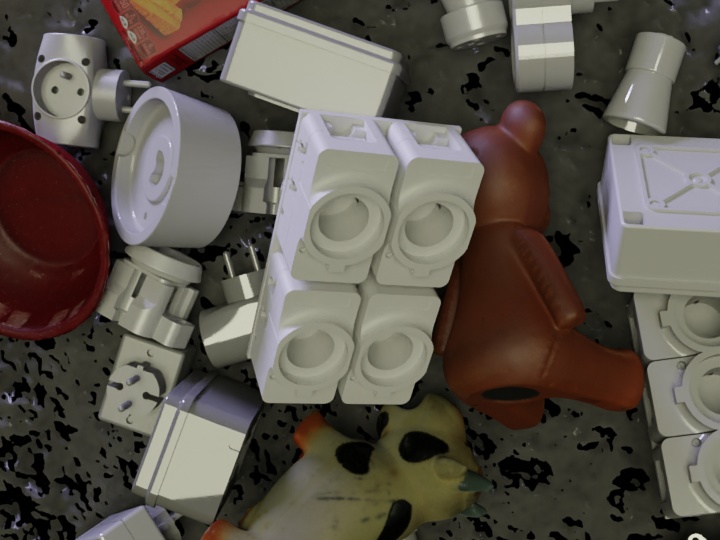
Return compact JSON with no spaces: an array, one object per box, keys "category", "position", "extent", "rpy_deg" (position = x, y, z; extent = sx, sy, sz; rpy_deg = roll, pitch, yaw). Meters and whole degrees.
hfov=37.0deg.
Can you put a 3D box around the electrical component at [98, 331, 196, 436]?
[{"category":"electrical component","position":[-0.155,0.082,0.759],"extent":[0.047,0.077,0.065],"rpy_deg":[18,95,3]}]

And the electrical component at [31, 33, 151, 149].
[{"category":"electrical component","position":[-0.188,-0.125,0.766],"extent":[0.079,0.044,0.077],"rpy_deg":[5,94,5]}]

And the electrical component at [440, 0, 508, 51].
[{"category":"electrical component","position":[0.075,-0.184,0.740],"extent":[0.045,0.045,0.055],"rpy_deg":[-14,93,6]}]

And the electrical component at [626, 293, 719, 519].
[{"category":"electrical component","position":[0.236,0.083,0.711],"extent":[0.089,0.061,0.150],"rpy_deg":[-8,74,6]}]

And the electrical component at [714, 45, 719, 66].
[{"category":"electrical component","position":[0.280,-0.158,0.726],"extent":[0.078,0.040,0.040],"rpy_deg":[-42,89,6]}]

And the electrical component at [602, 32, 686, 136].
[{"category":"electrical component","position":[0.197,-0.129,0.735],"extent":[0.044,0.044,0.065],"rpy_deg":[18,90,4]}]

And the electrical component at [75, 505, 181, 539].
[{"category":"electrical component","position":[-0.155,0.191,0.772],"extent":[0.076,0.083,0.047],"rpy_deg":[-32,91,-32]}]

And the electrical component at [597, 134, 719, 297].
[{"category":"electrical component","position":[0.215,-0.037,0.702],"extent":[0.109,0.108,0.056],"rpy_deg":[3,130,5]}]

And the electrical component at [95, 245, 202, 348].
[{"category":"electrical component","position":[-0.147,0.013,0.762],"extent":[0.078,0.058,0.057],"rpy_deg":[26,94,24]}]

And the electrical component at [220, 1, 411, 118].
[{"category":"electrical component","position":[-0.026,-0.130,0.720],"extent":[0.109,0.108,0.056],"rpy_deg":[20,97,3]}]

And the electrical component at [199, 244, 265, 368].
[{"category":"electrical component","position":[-0.076,0.022,0.765],"extent":[0.077,0.044,0.079],"rpy_deg":[-16,92,6]}]

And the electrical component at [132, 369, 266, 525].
[{"category":"electrical component","position":[-0.108,0.118,0.739],"extent":[0.057,0.113,0.078],"rpy_deg":[21,95,0]}]

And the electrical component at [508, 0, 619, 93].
[{"category":"electrical component","position":[0.139,-0.192,0.730],"extent":[0.074,0.052,0.138],"rpy_deg":[-3,92,5]}]

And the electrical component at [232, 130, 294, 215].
[{"category":"electrical component","position":[-0.051,-0.067,0.751],"extent":[0.078,0.058,0.057],"rpy_deg":[6,93,17]}]

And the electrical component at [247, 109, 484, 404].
[{"category":"electrical component","position":[0.000,0.000,0.686],"extent":[0.105,0.060,0.186],"rpy_deg":[3,122,-19]}]

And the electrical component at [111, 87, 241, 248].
[{"category":"electrical component","position":[-0.121,-0.066,0.737],"extent":[0.060,0.108,0.108],"rpy_deg":[9,95,-35]}]
